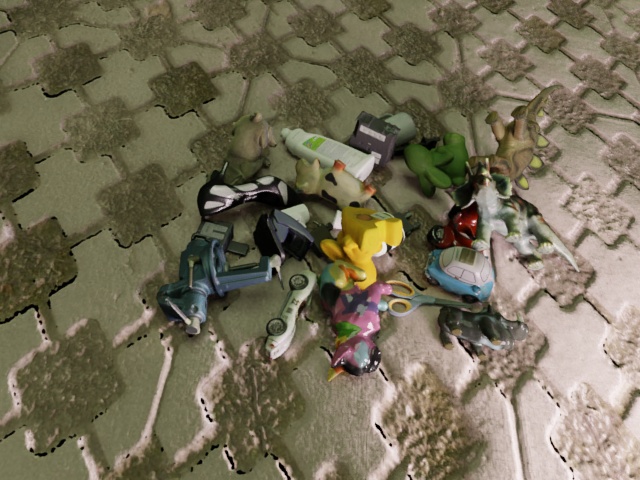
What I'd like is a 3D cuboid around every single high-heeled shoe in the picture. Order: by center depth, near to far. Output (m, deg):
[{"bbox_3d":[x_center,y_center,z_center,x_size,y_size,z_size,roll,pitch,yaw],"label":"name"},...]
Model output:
[{"bbox_3d":[-0.154,-0.079,1.229,0.248,0.086,0.145,24,70,-23],"label":"high-heeled shoe"}]

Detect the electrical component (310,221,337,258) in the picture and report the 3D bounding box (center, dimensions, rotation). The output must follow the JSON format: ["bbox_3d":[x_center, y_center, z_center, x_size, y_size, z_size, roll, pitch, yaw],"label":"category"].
[{"bbox_3d":[-0.003,-0.002,1.231,0.078,0.045,0.102,51,58,-7],"label":"electrical component"}]

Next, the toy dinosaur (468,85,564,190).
[{"bbox_3d":[0.516,-0.257,1.408,0.105,0.198,0.471,23,77,51],"label":"toy dinosaur"}]

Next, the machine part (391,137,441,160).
[{"bbox_3d":[0.251,-0.247,1.455,0.139,0.084,0.039,-10,78,-7],"label":"machine part"}]

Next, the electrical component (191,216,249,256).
[{"bbox_3d":[-0.217,0.000,1.185,0.119,0.047,0.075,17,51,6],"label":"electrical component"}]

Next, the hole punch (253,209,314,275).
[{"bbox_3d":[-0.081,-0.002,1.162,0.092,0.142,0.116,-22,73,-23],"label":"hole punch"}]

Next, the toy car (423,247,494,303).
[{"bbox_3d":[0.320,0.062,1.196,0.162,0.102,0.109,24,54,7],"label":"toy car"}]

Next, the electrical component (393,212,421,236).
[{"bbox_3d":[0.196,-0.035,1.303,0.094,0.021,0.063,-25,61,-27],"label":"electrical component"}]

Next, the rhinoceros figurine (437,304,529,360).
[{"bbox_3d":[0.341,0.187,1.128,0.190,0.073,0.112,9,40,-1],"label":"rhinoceros figurine"}]

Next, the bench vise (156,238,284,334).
[{"bbox_3d":[-0.196,0.078,1.069,0.241,0.128,0.224,-10,35,3],"label":"bench vise"}]

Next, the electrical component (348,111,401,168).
[{"bbox_3d":[0.136,-0.251,1.391,0.115,0.134,0.058,30,52,11],"label":"electrical component"}]

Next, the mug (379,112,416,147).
[{"bbox_3d":[0.192,-0.303,1.480,0.107,0.080,0.110,-29,66,-19],"label":"mug"}]

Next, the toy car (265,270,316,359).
[{"bbox_3d":[-0.060,0.147,1.079,0.056,0.073,0.202,20,51,7],"label":"toy car"}]

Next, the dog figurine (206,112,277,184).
[{"bbox_3d":[-0.196,-0.197,1.272,0.121,0.172,0.190,16,43,17],"label":"dog figurine"}]

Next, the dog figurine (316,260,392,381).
[{"bbox_3d":[0.049,0.166,1.066,0.192,0.108,0.219,27,55,10],"label":"dog figurine"}]

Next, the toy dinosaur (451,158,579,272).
[{"bbox_3d":[0.456,-0.050,1.257,0.404,0.131,0.192,22,56,-33],"label":"toy dinosaur"}]

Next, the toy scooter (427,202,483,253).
[{"bbox_3d":[0.352,-0.018,1.286,0.135,0.075,0.184,37,57,16],"label":"toy scooter"}]

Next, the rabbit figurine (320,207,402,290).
[{"bbox_3d":[0.080,0.024,1.153,0.163,0.173,0.122,18,30,34],"label":"rabbit figurine"}]

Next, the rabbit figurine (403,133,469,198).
[{"bbox_3d":[0.288,-0.191,1.387,0.170,0.121,0.159,3,72,-27],"label":"rabbit figurine"}]

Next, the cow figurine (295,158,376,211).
[{"bbox_3d":[0.024,-0.130,1.298,0.195,0.127,0.085,37,9,-1],"label":"cow figurine"}]
